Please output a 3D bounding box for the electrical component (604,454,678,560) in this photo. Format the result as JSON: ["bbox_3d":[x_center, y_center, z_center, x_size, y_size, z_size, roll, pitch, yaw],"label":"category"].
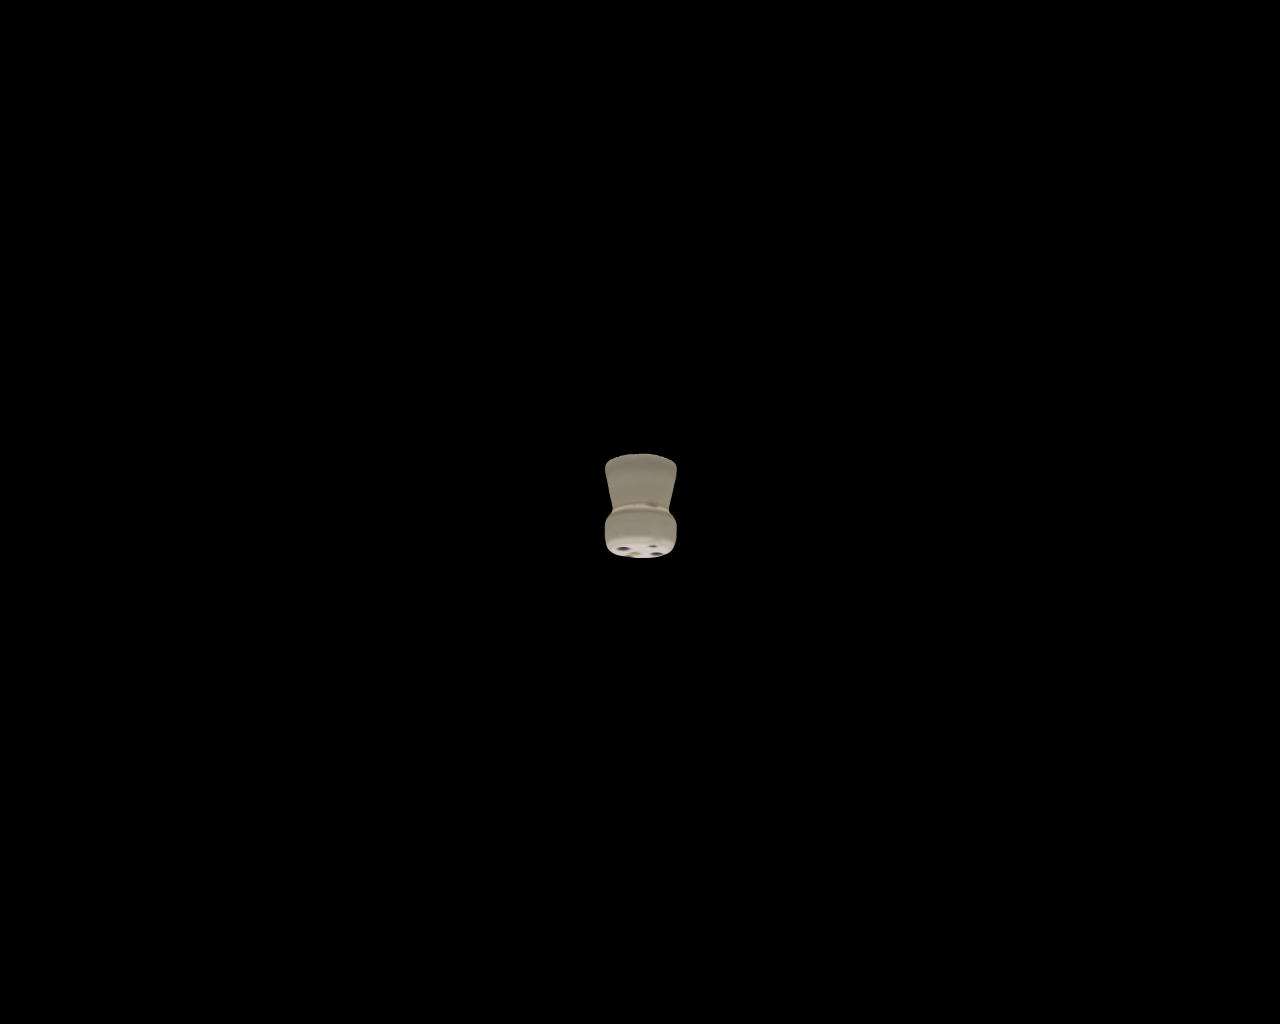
[{"bbox_3d":[0.001,-0.003,0.650,0.045,0.055,0.045,0,-16,0],"label":"electrical component"}]
